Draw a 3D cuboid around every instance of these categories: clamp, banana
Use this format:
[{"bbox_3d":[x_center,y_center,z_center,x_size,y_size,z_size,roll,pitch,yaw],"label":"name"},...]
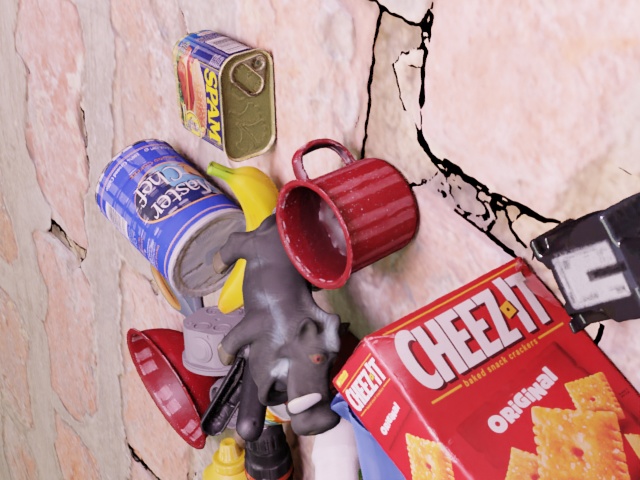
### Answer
[{"bbox_3d":[-0.056,0.112,0.995,0.120,0.039,0.171,8,75,63],"label":"clamp"},{"bbox_3d":[-0.067,-0.003,1.018,0.037,0.069,0.198,-85,-3,-47],"label":"banana"}]

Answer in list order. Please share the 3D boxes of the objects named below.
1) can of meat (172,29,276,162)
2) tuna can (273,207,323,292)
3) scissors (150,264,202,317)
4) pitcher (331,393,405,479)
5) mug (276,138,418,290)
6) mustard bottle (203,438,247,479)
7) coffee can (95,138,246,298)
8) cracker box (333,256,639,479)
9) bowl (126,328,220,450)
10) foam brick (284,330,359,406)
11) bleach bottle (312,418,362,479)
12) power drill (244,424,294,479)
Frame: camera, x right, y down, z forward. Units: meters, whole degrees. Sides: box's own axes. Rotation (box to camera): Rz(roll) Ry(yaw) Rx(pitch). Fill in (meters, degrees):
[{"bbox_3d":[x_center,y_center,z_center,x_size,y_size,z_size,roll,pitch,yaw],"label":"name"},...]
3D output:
[{"bbox_3d":[-0.088,-0.134,0.970,0.084,0.057,0.102,32,134,43],"label":"can of meat"},{"bbox_3d":[-0.006,0.001,0.960,0.086,0.033,0.086,32,134,40],"label":"tuna can"},{"bbox_3d":[-0.129,0.087,1.200,0.202,0.016,0.096,49,143,22],"label":"scissors"},{"bbox_3d":[0.111,0.216,0.864,0.149,0.144,0.243,37,142,54],"label":"pitcher"},{"bbox_3d":[0.019,-0.028,0.864,0.093,0.081,0.117,-33,83,57],"label":"mug"},{"bbox_3d":[-0.100,0.314,1.261,0.096,0.058,0.192,31,134,46],"label":"mustard bottle"},{"bbox_3d":[-0.146,-0.023,1.075,0.140,0.102,0.103,41,139,32],"label":"coffee can"},{"bbox_3d":[0.139,0.132,0.723,0.214,0.163,0.072,52,142,19],"label":"cracker box"},{"bbox_3d":[-0.158,0.160,1.235,0.162,0.055,0.162,43,151,31],"label":"bowl"},{"bbox_3d":[0.008,0.129,0.980,0.051,0.078,0.053,41,140,30],"label":"foam brick"},{"bbox_3d":[0.031,0.267,0.976,0.068,0.102,0.251,-13,63,18],"label":"bleach bottle"},{"bbox_3d":[-0.056,0.295,1.100,0.187,0.057,0.184,-85,-8,-47],"label":"power drill"}]
